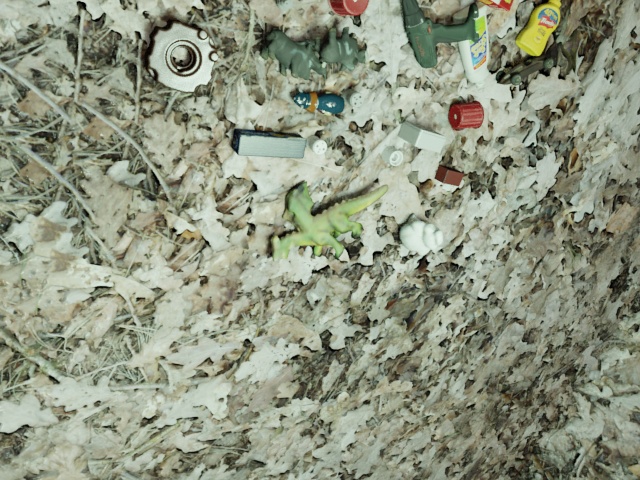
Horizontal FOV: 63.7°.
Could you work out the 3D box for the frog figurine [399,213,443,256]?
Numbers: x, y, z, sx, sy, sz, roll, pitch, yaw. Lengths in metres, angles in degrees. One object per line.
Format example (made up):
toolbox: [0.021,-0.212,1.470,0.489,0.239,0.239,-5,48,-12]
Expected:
frog figurine: [0.350,-0.005,1.760,0.123,0.162,0.134,-19,121,-15]

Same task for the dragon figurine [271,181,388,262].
dragon figurine: [0.005,-0.080,1.593,0.240,0.124,0.410,40,91,-27]
